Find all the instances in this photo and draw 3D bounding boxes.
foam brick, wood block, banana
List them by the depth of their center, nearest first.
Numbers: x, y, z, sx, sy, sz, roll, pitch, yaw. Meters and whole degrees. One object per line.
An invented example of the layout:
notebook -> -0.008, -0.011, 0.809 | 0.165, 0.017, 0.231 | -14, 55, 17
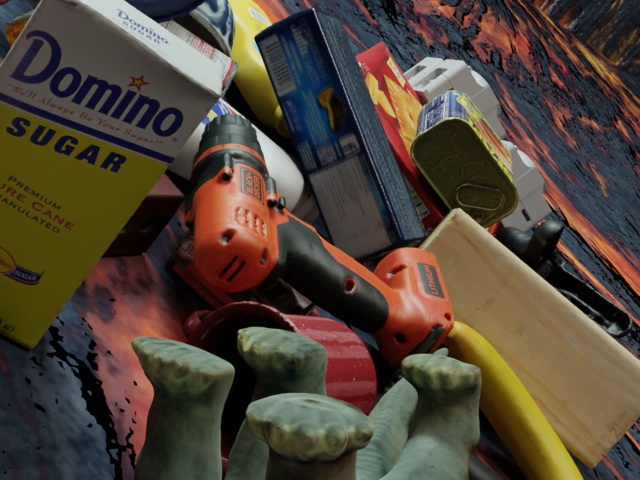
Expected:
foam brick -> -0.135, -0.026, 0.667 | 0.051, 0.053, 0.078 | 49, 25, 21
banana -> 0.150, 0.140, 0.776 | 0.198, 0.037, 0.069 | 57, 0, 3
wood block -> 0.157, 0.075, 0.851 | 0.206, 0.090, 0.091 | 41, 2, 1

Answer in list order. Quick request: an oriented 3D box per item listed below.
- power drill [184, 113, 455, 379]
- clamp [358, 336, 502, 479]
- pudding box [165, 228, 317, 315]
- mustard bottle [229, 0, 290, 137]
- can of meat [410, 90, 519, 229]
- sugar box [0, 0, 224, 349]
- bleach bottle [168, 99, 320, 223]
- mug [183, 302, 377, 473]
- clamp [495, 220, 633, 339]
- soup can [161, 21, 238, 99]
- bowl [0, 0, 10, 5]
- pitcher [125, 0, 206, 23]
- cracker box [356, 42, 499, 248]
power drill -> -0.005, 0.001, 0.715 | 0.187, 0.057, 0.184 | 29, 27, -21
clamp -> 0.049, 0.112, 0.717 | 0.209, 0.036, 0.165 | 22, 28, -43
pudding box -> -0.042, 0.021, 0.742 | 0.090, 0.039, 0.113 | 43, 23, 7
mustard bottle -> -0.052, -0.162, 1.031 | 0.096, 0.058, 0.192 | 26, 25, -49
can of meat -> 0.124, -0.071, 0.915 | 0.102, 0.057, 0.084 | 51, 22, -17
sugar box -> -0.134, -0.036, 0.529 | 0.093, 0.176, 0.048 | 32, 24, -18
bleach bottle -> -0.102, -0.089, 0.822 | 0.250, 0.068, 0.102 | 31, 25, -25
mug -> -0.029, 0.077, 0.607 | 0.117, 0.093, 0.081 | 34, 12, 30
clamp -> 0.201, 0.033, 0.926 | 0.120, 0.039, 0.171 | 55, -7, -7
soup can -> -0.127, -0.145, 0.876 | 0.102, 0.069, 0.068 | 32, 24, -17
bowl -> -0.286, -0.220, 0.737 | 0.162, 0.055, 0.162 | 22, 18, -8
pitcher -> -0.137, -0.252, 0.792 | 0.149, 0.145, 0.243 | 32, 18, -17
cracker box -> 0.074, -0.069, 0.977 | 0.213, 0.072, 0.164 | 55, 23, -4
